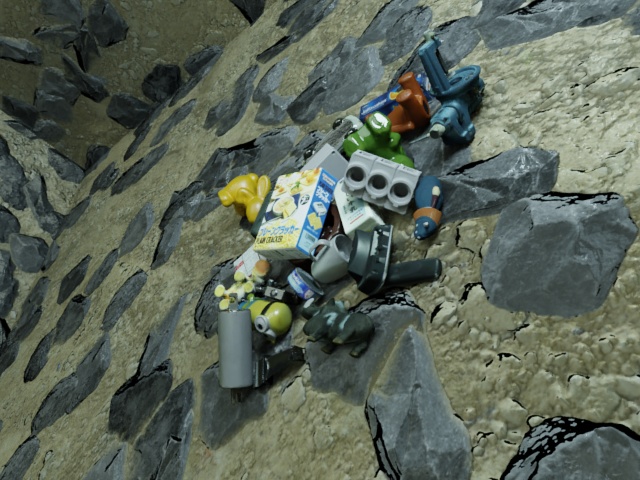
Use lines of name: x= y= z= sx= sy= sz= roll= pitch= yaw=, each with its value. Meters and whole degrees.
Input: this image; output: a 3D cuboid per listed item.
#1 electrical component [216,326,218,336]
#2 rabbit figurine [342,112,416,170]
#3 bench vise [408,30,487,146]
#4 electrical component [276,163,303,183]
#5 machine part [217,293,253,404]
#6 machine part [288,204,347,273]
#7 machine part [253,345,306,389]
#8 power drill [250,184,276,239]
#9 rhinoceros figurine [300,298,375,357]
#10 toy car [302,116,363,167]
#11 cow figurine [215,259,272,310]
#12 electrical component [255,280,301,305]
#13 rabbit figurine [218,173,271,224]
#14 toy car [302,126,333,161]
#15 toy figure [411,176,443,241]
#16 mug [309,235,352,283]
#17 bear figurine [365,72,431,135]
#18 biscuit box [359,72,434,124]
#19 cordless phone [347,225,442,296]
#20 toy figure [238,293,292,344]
electrical component: x=-0.212 y=0.226 z=1.311 sx=0.048 sy=0.074 sz=0.119 roll=-43 pitch=31 yaw=11
rabbit figurine: x=0.152 y=-0.188 z=1.248 sx=0.121 sy=0.170 sz=0.159 roll=-40 pitch=-9 yaw=9
bench vise: x=0.272 y=-0.334 z=1.175 sx=0.223 sy=0.240 sz=0.129 roll=-43 pitch=27 yaw=-21
electrical component: x=-0.079 y=-0.181 z=1.498 sx=0.094 sy=0.021 sz=0.063 roll=-39 pitch=28 yaw=-14
machine part: x=-0.189 y=0.239 z=1.198 sx=0.079 sy=0.079 sz=0.243 roll=-9 pitch=82 yaw=45
machine part: x=-0.003 y=-0.004 z=1.312 sx=0.179 sy=0.056 sz=0.179 roll=-30 pitch=37 yaw=26
machine part: x=-0.093 y=0.269 z=1.163 sx=0.139 sy=0.039 sz=0.084 roll=-31 pitch=32 yaw=28
power drill: x=-0.093 y=-0.098 z=1.488 sx=0.208 sy=0.086 sz=0.232 roll=10 pitch=64 yaw=48
rhinoceros figurine: x=0.025 y=0.170 z=1.092 sx=0.190 sy=0.073 sz=0.112 roll=5 pitch=62 yaw=51
toy car: x=0.034 y=-0.252 z=1.453 sx=0.201 sy=0.056 sz=0.074 roll=-46 pitch=57 yaw=5
cow figurine: x=-0.180 y=0.118 z=1.377 sx=0.167 sy=0.098 sz=0.068 roll=-36 pitch=66 yaw=8
electrical component: x=-0.092 y=0.122 z=1.268 sx=0.102 sy=0.078 sz=0.045 roll=11 pitch=77 yaw=32
rabbit figurine: x=-0.199 y=-0.115 z=1.624 sx=0.162 sy=0.121 sz=0.173 roll=-37 pitch=48 yaw=2
toy car: x=0.035 y=-0.257 z=1.521 sx=0.202 sy=0.053 sz=0.089 roll=-50 pitch=48 yaw=-3
toy figure: x=0.223 y=-0.062 z=1.108 sx=0.058 sy=0.064 sz=0.154 roll=6 pitch=59 yaw=8
mug: x=0.021 y=0.046 z=1.197 sx=0.107 sy=0.109 sz=0.081 roll=-44 pitch=36 yaw=33
bear figurine: x=0.172 y=-0.310 z=1.352 sx=0.196 sy=0.131 sz=0.120 roll=-16 pitch=40 yaw=32
biscuit box: x=0.201 y=-0.362 z=1.426 sx=0.203 sy=0.059 sz=0.063 roll=-23 pitch=42 yaw=35
cordless phone: x=0.158 y=0.031 z=1.090 sx=0.184 sy=0.088 sz=0.146 roll=-9 pitch=49 yaw=30
toy figure: x=-0.138 y=0.175 z=1.270 sx=0.180 sy=0.082 sz=0.089 roll=11 pitch=65 yaw=56
